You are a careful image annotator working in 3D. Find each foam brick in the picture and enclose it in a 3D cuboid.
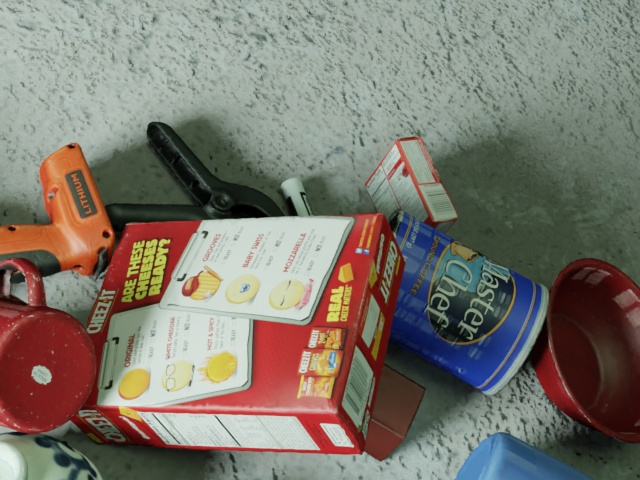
[{"bbox_3d":[0.034,0.126,0.839,0.078,0.053,0.051,32,53,-2],"label":"foam brick"}]

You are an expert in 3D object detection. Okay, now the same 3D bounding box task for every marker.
[{"bbox_3d":[-0.006,0.001,0.921,0.020,0.020,0.121,-9,64,-26],"label":"marker"}]

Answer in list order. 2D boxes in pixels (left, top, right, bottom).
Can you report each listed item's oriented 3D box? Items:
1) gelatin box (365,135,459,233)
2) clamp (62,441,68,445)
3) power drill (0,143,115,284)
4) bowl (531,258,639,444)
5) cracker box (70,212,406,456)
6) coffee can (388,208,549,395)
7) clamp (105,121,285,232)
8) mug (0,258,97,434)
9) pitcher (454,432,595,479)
[{"bbox_3d":[0.080,-0.036,0.945,0.030,0.073,0.089,-9,63,-28],"label":"gelatin box"},{"bbox_3d":[-0.162,0.244,0.680,0.165,0.036,0.209,22,54,17],"label":"clamp"},{"bbox_3d":[-0.264,-0.018,0.807,0.187,0.057,0.184,-16,70,-26],"label":"power drill"},{"bbox_3d":[0.233,0.100,0.919,0.161,0.055,0.162,16,61,-32],"label":"bowl"},{"bbox_3d":[-0.059,0.066,0.762,0.214,0.072,0.164,-3,51,23],"label":"cracker box"},{"bbox_3d":[0.102,0.051,0.882,0.140,0.103,0.102,28,54,-4],"label":"coffee can"},{"bbox_3d":[-0.096,-0.019,0.884,0.171,0.039,0.120,32,54,-1],"label":"clamp"},{"bbox_3d":[-0.201,0.070,0.707,0.093,0.082,0.117,7,88,-45],"label":"mug"},{"bbox_3d":[0.203,0.257,0.788,0.243,0.145,0.149,31,28,3],"label":"pitcher"}]
